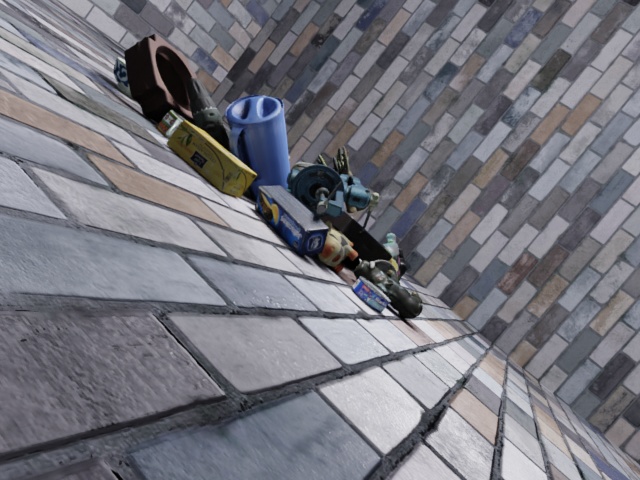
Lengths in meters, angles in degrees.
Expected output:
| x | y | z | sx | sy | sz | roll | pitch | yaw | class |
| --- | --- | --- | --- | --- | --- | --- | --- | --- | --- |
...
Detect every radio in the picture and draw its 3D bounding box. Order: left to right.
| x | y | z | sx | sy | sz | roll | pitch | yaw | class |
| --- | --- | --- | --- | --- | --- | --- | --- | --- | --- |
| 0.094 | -0.008 | 1.487 | 0.229 | 0.073 | 0.131 | 42 | 2 | -44 | radio |

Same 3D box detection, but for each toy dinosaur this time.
| x | y | z | sx | sy | sz | roll | pitch | yaw | class |
| --- | --- | --- | --- | --- | --- | --- | --- | --- | --- |
| 0.056 | -0.167 | 1.590 | 0.471 | 0.105 | 0.198 | 164 | -95 | -81 | toy dinosaur |

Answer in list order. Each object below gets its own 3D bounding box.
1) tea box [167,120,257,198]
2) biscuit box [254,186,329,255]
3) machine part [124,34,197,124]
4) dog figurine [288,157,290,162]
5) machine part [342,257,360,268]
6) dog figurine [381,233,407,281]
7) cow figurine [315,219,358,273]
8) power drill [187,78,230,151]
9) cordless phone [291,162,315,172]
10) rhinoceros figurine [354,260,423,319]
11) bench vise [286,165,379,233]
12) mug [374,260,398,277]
| x | y | z | sx | sy | sz | roll | pitch | yaw | class |
| --- | --- | --- | --- | --- | --- | --- | --- | --- | --- |
| -0.227 | -0.169 | 1.136 | 0.170 | 0.068 | 0.098 | 39 | 6 | 16 | tea box |
| -0.064 | -0.045 | 1.131 | 0.063 | 0.059 | 0.203 | -5 | 33 | -36 | biscuit box |
| -0.382 | -0.380 | 1.327 | 0.201 | 0.087 | 0.201 | 24 | 51 | -66 | machine part |
| -0.138 | -0.160 | 1.607 | 0.173 | 0.121 | 0.190 | 27 | -25 | 35 | dog figurine |
| 0.073 | 0.042 | 1.513 | 0.084 | 0.039 | 0.139 | 49 | 6 | 15 | machine part |
| 0.204 | 0.082 | 1.661 | 0.219 | 0.108 | 0.191 | -76 | 144 | -66 | dog figurine |
| 0.019 | 0.008 | 1.216 | 0.127 | 0.085 | 0.195 | 44 | 8 | -8 | cow figurine |
| -0.252 | -0.264 | 1.327 | 0.207 | 0.086 | 0.232 | 94 | -25 | -81 | power drill |
| -0.080 | -0.153 | 1.495 | 0.184 | 0.146 | 0.089 | 13 | -1 | -37 | cordless phone |
| 0.165 | 0.124 | 1.315 | 0.190 | 0.073 | 0.112 | 40 | 16 | -1 | rhinoceros figurine |
| 0.029 | -0.094 | 1.200 | 0.224 | 0.128 | 0.241 | 26 | 18 | -7 | bench vise |
| 0.166 | 0.100 | 1.432 | 0.109 | 0.081 | 0.107 | 35 | -3 | -4 | mug |
